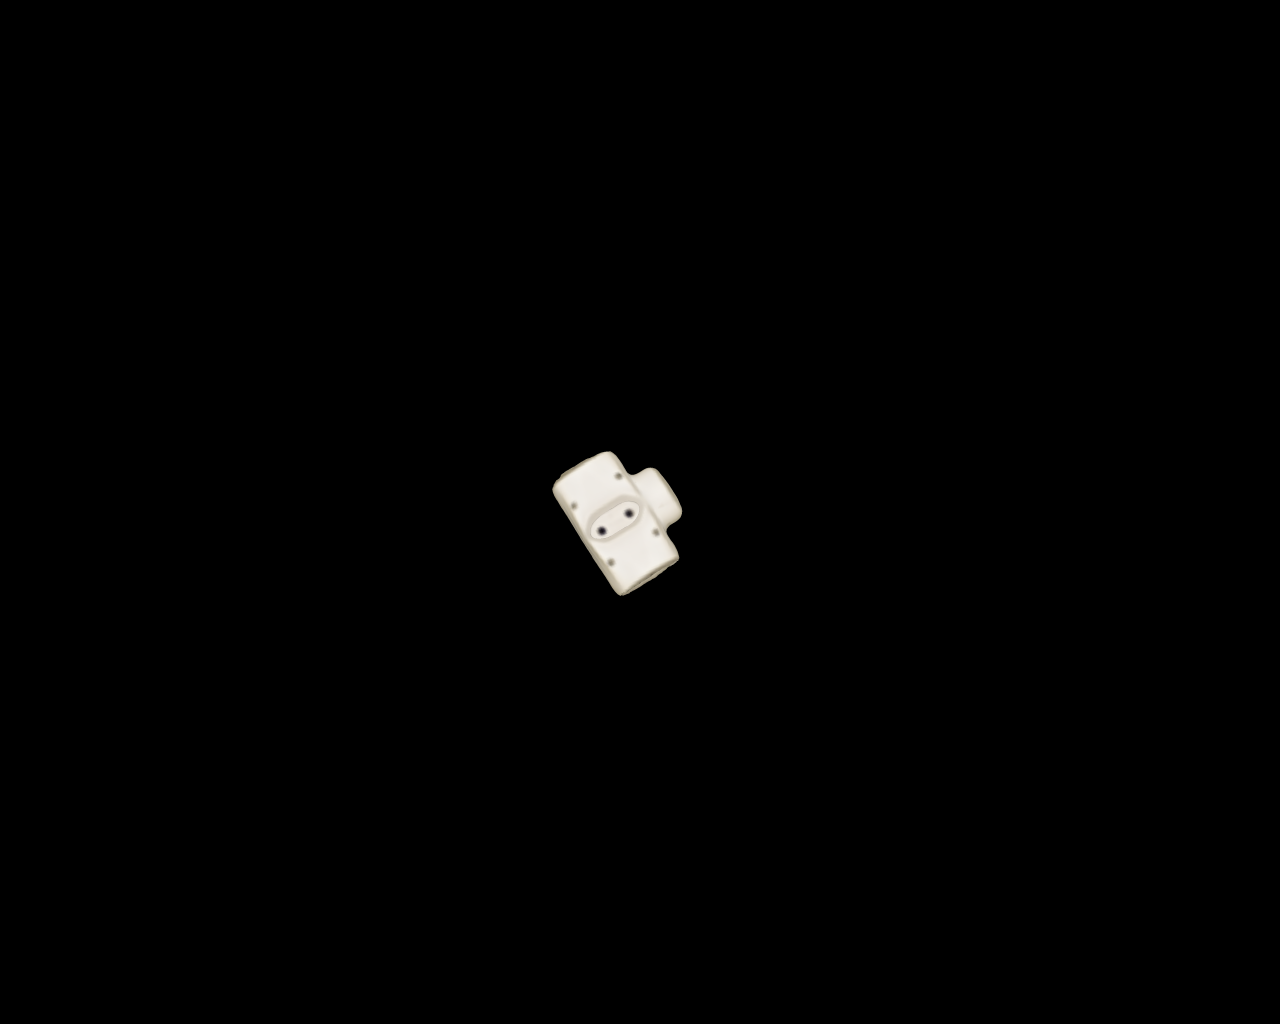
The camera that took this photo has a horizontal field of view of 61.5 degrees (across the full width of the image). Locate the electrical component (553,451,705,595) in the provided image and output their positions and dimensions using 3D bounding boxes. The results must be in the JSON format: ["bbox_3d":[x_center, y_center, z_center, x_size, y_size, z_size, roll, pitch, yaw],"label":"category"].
[{"bbox_3d":[0.001,-0.003,0.650,0.079,0.077,0.043,-31,-7,-5],"label":"electrical component"}]
